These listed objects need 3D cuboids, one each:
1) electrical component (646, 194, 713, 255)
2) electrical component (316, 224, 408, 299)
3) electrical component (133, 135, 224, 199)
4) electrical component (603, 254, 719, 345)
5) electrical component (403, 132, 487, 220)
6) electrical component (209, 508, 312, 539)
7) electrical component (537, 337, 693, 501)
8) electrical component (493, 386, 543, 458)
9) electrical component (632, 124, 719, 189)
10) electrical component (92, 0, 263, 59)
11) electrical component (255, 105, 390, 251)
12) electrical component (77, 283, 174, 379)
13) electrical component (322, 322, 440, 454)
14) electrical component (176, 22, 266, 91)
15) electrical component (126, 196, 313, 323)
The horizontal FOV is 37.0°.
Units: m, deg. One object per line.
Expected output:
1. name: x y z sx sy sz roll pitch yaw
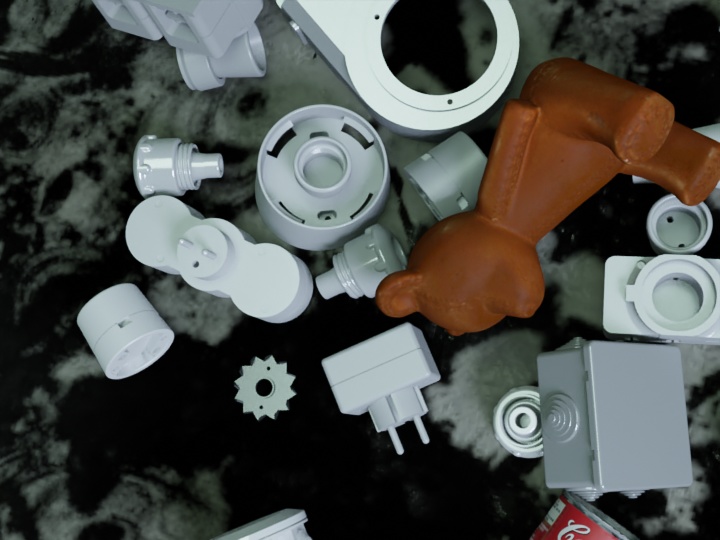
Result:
1. electrical component: 0.207 -0.026 0.700 0.040 0.046 0.040 -2 81 13
2. electrical component: 0.000 0.000 0.745 0.062 0.048 0.048 -25 76 15
3. electrical component: -0.132 -0.075 0.787 0.062 0.048 0.048 -2 81 6
4. electrical component: 0.202 0.020 0.689 0.089 0.056 0.050 2 82 13
5. electrical component: 0.065 -0.061 0.735 0.047 0.055 0.055 -37 75 1
6. electrical component: -0.067 0.193 0.711 0.080 0.080 0.051 -23 82 8
7. electrical component: 0.157 0.092 0.668 0.048 0.100 0.099 -16 73 51
8. electrical component: 0.107 0.098 0.695 0.048 0.062 0.048 -2 81 13
9. electrical component: 0.211 -0.075 0.711 0.065 0.044 0.044 1 81 18
10. electrical component: -0.105 -0.250 0.776 0.105 0.060 0.186 20 72 24
11. electrical component: -0.027 -0.066 0.764 0.099 0.064 0.099 0 79 -1
12. electrical component: -0.169 0.043 0.771 0.055 0.055 0.047 -39 71 4
13. electrical component: 0.022 0.084 0.724 0.066 0.047 0.076 -24 77 8
14. electrical component: -0.102 -0.158 0.792 0.055 0.045 0.045 -11 79 11
15. electrical component: -0.104 -0.010 0.754 0.138 0.074 0.052 25 87 15
